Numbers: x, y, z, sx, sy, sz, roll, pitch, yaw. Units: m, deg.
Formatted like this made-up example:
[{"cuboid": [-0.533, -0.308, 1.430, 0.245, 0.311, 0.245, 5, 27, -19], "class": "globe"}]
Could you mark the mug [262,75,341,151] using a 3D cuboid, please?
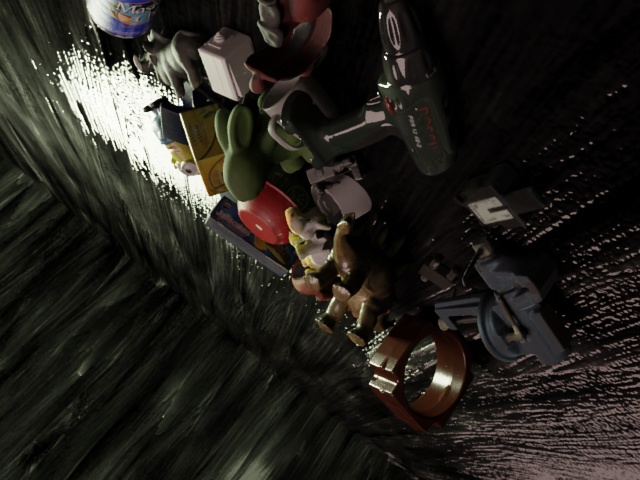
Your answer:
[{"cuboid": [-0.021, -0.173, 0.764, 0.107, 0.109, 0.081, 37, 151, -29], "class": "mug"}]

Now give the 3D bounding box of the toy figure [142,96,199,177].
[{"cuboid": [-0.287, -0.213, 1.116, 0.082, 0.089, 0.180, 29, 151, 60], "class": "toy figure"}]

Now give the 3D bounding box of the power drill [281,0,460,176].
[{"cuboid": [0.057, -0.167, 0.648, 0.207, 0.086, 0.231, -12, 135, 31], "class": "power drill"}]

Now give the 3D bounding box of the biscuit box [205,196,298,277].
[{"cuboid": [-0.140, -0.006, 1.117, 0.202, 0.059, 0.063, 35, 157, -9], "class": "biscuit box"}]

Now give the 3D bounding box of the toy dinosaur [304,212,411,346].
[{"cuboid": [0.085, 0.084, 0.948, 0.105, 0.198, 0.470, 27, 154, 25], "class": "toy dinosaur"}]

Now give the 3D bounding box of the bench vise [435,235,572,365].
[{"cuboid": [0.257, 0.100, 0.821, 0.223, 0.129, 0.241, 44, 150, -16], "class": "bench vise"}]

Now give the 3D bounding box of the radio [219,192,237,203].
[{"cuboid": [-0.144, -0.085, 1.148, 0.131, 0.073, 0.229, 30, 157, 19], "class": "radio"}]

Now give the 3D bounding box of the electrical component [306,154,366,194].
[{"cuboid": [0.025, -0.105, 0.850, 0.102, 0.078, 0.045, -17, 98, 30], "class": "electrical component"}]

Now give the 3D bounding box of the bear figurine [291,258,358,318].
[{"cuboid": [0.039, 0.087, 1.164, 0.195, 0.120, 0.132, 24, 123, -33], "class": "bear figurine"}]

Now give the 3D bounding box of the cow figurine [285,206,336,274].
[{"cuboid": [-0.002, -0.002, 0.932, 0.167, 0.098, 0.068, 72, 176, -51], "class": "cow figurine"}]

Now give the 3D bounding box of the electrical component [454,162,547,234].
[{"cuboid": [0.232, -0.055, 0.666, 0.075, 0.048, 0.119, 43, 157, -9], "class": "electrical component"}]

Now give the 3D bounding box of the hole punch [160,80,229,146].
[{"cuboid": [-0.234, -0.224, 1.008, 0.116, 0.092, 0.142, 34, 153, 2], "class": "hole punch"}]

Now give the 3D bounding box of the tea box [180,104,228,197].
[{"cuboid": [-0.190, -0.154, 0.951, 0.169, 0.068, 0.098, 105, 146, -73], "class": "tea box"}]

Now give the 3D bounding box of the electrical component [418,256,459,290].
[{"cuboid": [0.209, 0.060, 0.946, 0.063, 0.021, 0.094, 35, 156, 9], "class": "electrical component"}]

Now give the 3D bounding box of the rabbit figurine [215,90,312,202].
[{"cuboid": [-0.087, -0.142, 0.827, 0.121, 0.170, 0.159, 4, 140, 53], "class": "rabbit figurine"}]

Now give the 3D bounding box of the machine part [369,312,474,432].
[{"cuboid": [0.208, 0.264, 1.095, 0.200, 0.201, 0.087, 50, 159, -25], "class": "machine part"}]

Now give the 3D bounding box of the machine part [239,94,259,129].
[{"cuboid": [-0.128, -0.191, 0.936, 0.039, 0.084, 0.138, 10, 162, 3], "class": "machine part"}]

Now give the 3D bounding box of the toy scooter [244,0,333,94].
[{"cuboid": [-0.039, -0.243, 0.614, 0.075, 0.135, 0.183, 33, 155, 17], "class": "toy scooter"}]

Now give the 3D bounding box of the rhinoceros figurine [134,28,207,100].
[{"cuboid": [-0.245, -0.300, 0.898, 0.190, 0.073, 0.112, 9, 144, 50], "class": "rhinoceros figurine"}]
